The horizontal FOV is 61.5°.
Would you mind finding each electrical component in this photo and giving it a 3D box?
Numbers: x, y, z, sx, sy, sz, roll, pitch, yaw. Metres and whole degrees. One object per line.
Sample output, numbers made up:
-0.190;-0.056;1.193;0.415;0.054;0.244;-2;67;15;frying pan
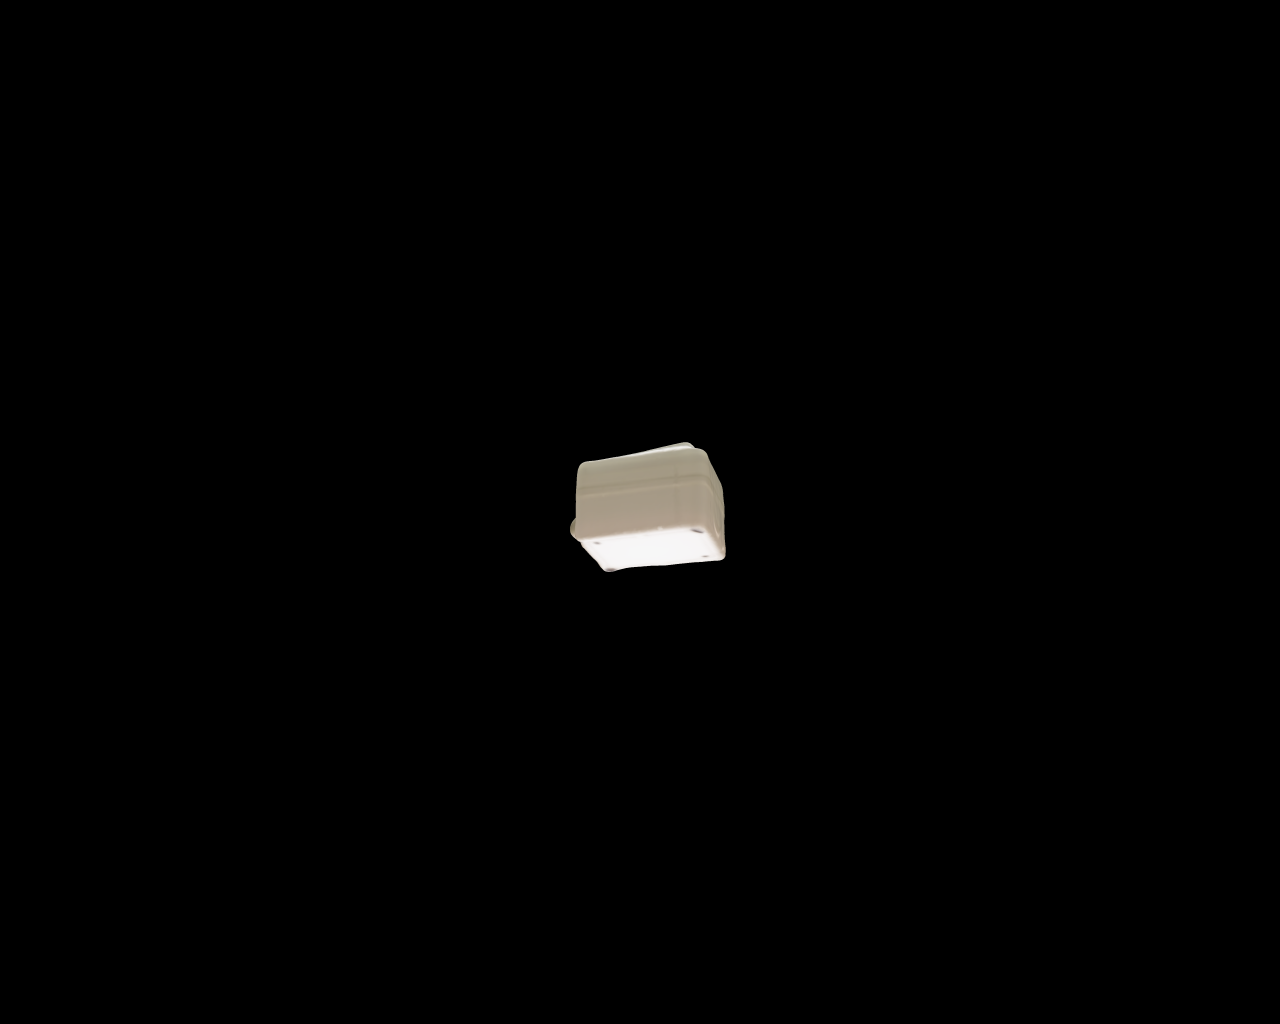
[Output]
0.001;-0.003;0.650;0.096;0.061;0.061;-6;-24;14;electrical component
